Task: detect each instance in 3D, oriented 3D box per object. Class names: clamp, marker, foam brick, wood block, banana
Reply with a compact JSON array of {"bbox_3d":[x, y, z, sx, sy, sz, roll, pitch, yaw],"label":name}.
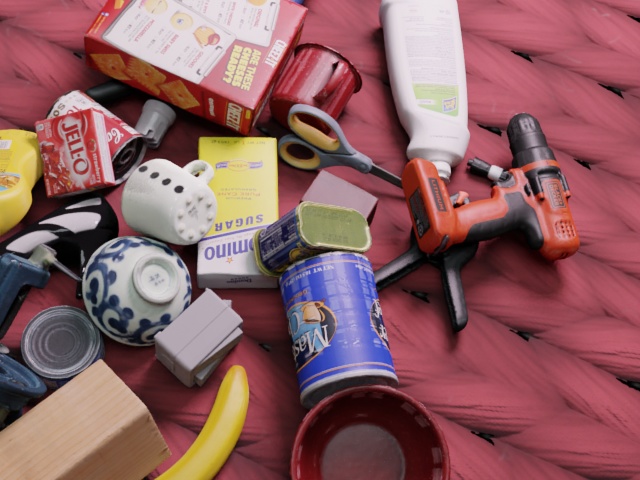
[{"bbox_3d":[-0.179,-0.230,1.314,0.210,0.036,0.164,3,63,-5],"label":"clamp"},{"bbox_3d":[0.232,-0.069,1.272,0.121,0.020,0.020,24,64,8],"label":"marker"},{"bbox_3d":[0.020,-0.034,1.220,0.078,0.051,0.053,29,63,10],"label":"foam brick"},{"bbox_3d":[-0.260,0.225,1.031,0.205,0.091,0.090,-37,49,-20],"label":"wood block"},{"bbox_3d":[-0.128,0.214,1.089,0.070,0.037,0.197,40,67,14],"label":"banana"},{"bbox_3d":[0.123,0.015,1.210,0.120,0.039,0.171,18,59,-1],"label":"clamp"}]

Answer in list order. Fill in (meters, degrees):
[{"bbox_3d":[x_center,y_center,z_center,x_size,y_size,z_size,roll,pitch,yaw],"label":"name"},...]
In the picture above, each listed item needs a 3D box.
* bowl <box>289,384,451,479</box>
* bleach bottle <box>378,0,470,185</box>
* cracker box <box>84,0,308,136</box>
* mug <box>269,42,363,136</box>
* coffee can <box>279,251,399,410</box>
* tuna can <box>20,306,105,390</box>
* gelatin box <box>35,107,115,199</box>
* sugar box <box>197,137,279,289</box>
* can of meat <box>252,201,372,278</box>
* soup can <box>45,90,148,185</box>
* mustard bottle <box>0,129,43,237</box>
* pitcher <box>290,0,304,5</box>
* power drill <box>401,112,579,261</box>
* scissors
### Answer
[{"bbox_3d":[0.047,0.228,1.072,0.162,0.055,0.162,1,79,-6],"label":"bowl"},{"bbox_3d":[0.127,-0.182,1.299,0.102,0.068,0.251,0,65,-3],"label":"bleach bottle"},{"bbox_3d":[-0.145,-0.239,1.261,0.213,0.072,0.164,24,63,2],"label":"cracker box"},{"bbox_3d":[-0.003,-0.176,1.259,0.093,0.117,0.081,37,68,-18],"label":"mug"},{"bbox_3d":[0.018,0.097,1.123,0.102,0.103,0.140,-8,63,-8],"label":"coffee can"},{"bbox_3d":[-0.273,0.114,1.132,0.086,0.034,0.086,2,63,-3],"label":"tuna can"},{"bbox_3d":[-0.272,-0.096,1.183,0.073,0.030,0.089,-12,85,15],"label":"gelatin box"},{"bbox_3d":[-0.093,-0.032,1.214,0.093,0.048,0.176,-1,62,-5],"label":"sugar box"},{"bbox_3d":[-0.007,0.001,1.152,0.101,0.084,0.057,7,63,-37],"label":"can of meat"},{"bbox_3d":[-0.260,-0.119,1.233,0.102,0.068,0.068,36,66,13],"label":"soup can"},{"bbox_3d":[-0.357,-0.050,1.151,0.096,0.058,0.191,-4,34,3],"label":"mustard bottle"},{"bbox_3d":[-0.038,-0.395,1.355,0.149,0.145,0.242,27,67,10],"label":"pitcher"},{"bbox_3d":[0.191,-0.059,1.207,0.187,0.057,0.184,-6,66,-17],"label":"power drill"},{"bbox_3d":[0.033,-0.084,1.257,0.201,0.096,0.016,38,43,-18],"label":"scissors"}]
